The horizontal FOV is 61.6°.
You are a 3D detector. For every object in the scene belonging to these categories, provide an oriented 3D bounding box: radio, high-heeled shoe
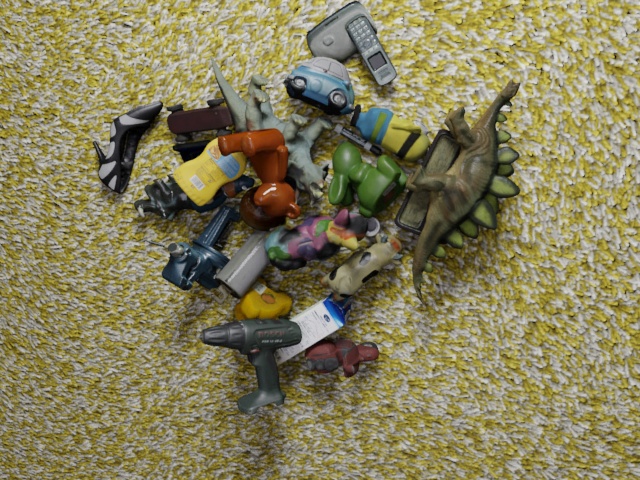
[{"bbox_3d":[0.267,-0.111,1.165,0.131,0.073,0.229,26,104,7],"label":"radio"},{"bbox_3d":[-0.454,-0.222,1.311,0.249,0.086,0.145,-27,95,20],"label":"high-heeled shoe"}]

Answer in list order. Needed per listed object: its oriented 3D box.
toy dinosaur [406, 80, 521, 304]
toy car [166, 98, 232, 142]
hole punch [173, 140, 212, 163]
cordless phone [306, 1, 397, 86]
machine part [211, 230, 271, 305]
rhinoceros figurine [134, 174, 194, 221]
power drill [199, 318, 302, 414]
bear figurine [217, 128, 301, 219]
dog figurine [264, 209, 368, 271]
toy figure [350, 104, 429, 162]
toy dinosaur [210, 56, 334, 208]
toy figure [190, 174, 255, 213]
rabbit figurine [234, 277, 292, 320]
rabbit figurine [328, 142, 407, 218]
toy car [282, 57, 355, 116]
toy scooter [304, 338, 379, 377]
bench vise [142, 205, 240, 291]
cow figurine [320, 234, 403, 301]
[{"bbox_3d":[0.276,-0.094,1.079,0.199,0.105,0.471,30,107,2],"label":"toy dinosaur"},{"bbox_3d":[-0.278,-0.278,1.249,0.202,0.053,0.089,0,110,34],"label":"toy car"},{"bbox_3d":[-0.270,-0.183,1.254,0.142,0.116,0.092,-9,97,11],"label":"hole punch"},{"bbox_3d":[0.071,-0.399,1.161,0.147,0.089,0.184,-30,96,15],"label":"cordless phone"},{"bbox_3d":[-0.161,0.050,1.246,0.079,0.079,0.243,35,69,5],"label":"machine part"},{"bbox_3d":[-0.363,-0.103,1.316,0.190,0.073,0.112,-5,108,12],"label":"rhinoceros figurine"},{"bbox_3d":[-0.151,0.271,1.187,0.232,0.086,0.207,-8,98,-29],"label":"power drill"},{"bbox_3d":[-0.119,-0.127,1.109,0.120,0.132,0.195,13,115,44],"label":"bear figurine"},{"bbox_3d":[-0.002,-0.004,1.166,0.191,0.219,0.108,-15,89,-29],"label":"dog figurine"},{"bbox_3d":[0.152,-0.234,1.170,0.180,0.082,0.089,19,121,2],"label":"toy figure"},{"bbox_3d":[-0.113,-0.235,1.213,0.405,0.131,0.192,39,122,16],"label":"toy dinosaur"},{"bbox_3d":[-0.223,-0.112,1.233,0.154,0.064,0.057,-26,132,11],"label":"toy figure"},{"bbox_3d":[-0.161,0.202,1.289,0.122,0.162,0.173,31,123,-6],"label":"rabbit figurine"},{"bbox_3d":[0.090,-0.138,1.197,0.170,0.121,0.159,45,109,23],"label":"rabbit figurine"},{"bbox_3d":[0.007,-0.333,1.142,0.162,0.109,0.103,22,89,-9],"label":"toy car"},{"bbox_3d":[0.042,0.277,1.249,0.184,0.135,0.075,-6,99,15],"label":"toy scooter"},{"bbox_3d":[-0.263,0.010,1.259,0.129,0.223,0.240,22,75,36],"label":"bench vise"},{"bbox_3d":[0.103,0.053,1.199,0.195,0.127,0.085,-36,92,-16],"label":"cow figurine"}]
